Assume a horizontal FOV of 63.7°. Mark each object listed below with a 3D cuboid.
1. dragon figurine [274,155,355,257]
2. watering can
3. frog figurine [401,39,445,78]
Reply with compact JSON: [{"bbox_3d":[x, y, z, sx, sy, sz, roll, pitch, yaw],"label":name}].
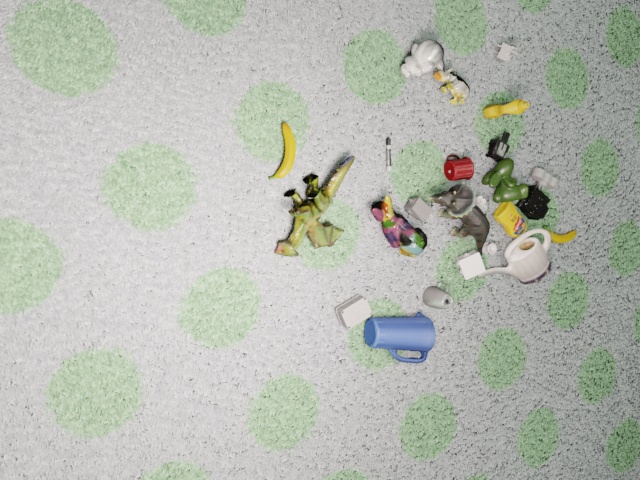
[{"bbox_3d":[0.005,-0.089,1.761,0.414,0.123,0.238,-36,125,-17],"label":"dragon figurine"},{"bbox_3d":[0.825,0.099,2.138,0.347,0.105,0.221,-38,116,1],"label":"watering can"},{"bbox_3d":[0.366,-0.661,1.875,0.160,0.120,0.140,-15,67,-15],"label":"frog figurine"}]
